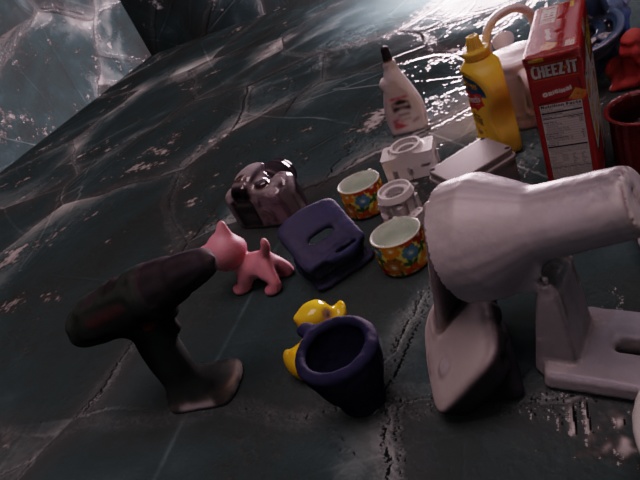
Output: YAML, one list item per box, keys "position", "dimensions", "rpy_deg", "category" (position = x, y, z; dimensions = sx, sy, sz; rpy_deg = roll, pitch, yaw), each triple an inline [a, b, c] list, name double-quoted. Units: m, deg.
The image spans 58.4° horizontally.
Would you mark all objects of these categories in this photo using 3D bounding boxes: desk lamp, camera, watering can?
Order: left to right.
- position: [-0.089, -0.101, 1.056]
  dimensions: [0.142, 0.101, 0.137]
  rpy_deg: [-2, 39, 35]
  category: "camera"
- position: [0.321, -0.292, 0.945]
  dimensions: [0.101, 0.194, 0.172]
  rpy_deg: [-29, 31, -4]
  category: "watering can"
- position: [0.218, 0.030, 0.519]
  dimensions: [0.202, 0.214, 0.118]
  rpy_deg: [1, 40, 38]
  category: "desk lamp"

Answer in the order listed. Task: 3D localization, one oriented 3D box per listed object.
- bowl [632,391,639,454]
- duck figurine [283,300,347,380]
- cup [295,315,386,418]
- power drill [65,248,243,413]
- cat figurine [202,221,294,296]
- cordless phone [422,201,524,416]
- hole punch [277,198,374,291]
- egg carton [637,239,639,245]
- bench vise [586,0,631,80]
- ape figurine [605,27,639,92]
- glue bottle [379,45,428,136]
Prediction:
- position: [0.313, 0.153, 0.398]
  dimensions: [0.167, 0.075, 0.167]
  rpy_deg: [-19, 32, 12]
  category: "bowl"
- position: [-0.003, 0.113, 0.685]
  dimensions: [0.104, 0.086, 0.077]
  rpy_deg: [-29, 31, -4]
  category: "duck figurine"
- position: [0.023, 0.139, 0.616]
  dimensions: [0.092, 0.095, 0.117]
  rpy_deg: [-40, 33, -21]
  category: "cup"
- position: [-0.183, 0.114, 0.698]
  dimensions: [0.229, 0.209, 0.075]
  rpy_deg: [-15, 33, 18]
  category: "power drill"
- position: [-0.121, 0.024, 0.876]
  dimensions: [0.127, 0.118, 0.067]
  rpy_deg: [-6, 37, 31]
  category: "cat figurine"
- position: [0.128, 0.065, 0.561]
  dimensions: [0.094, 0.185, 0.147]
  rpy_deg: [-19, 32, 13]
  category: "cordless phone"
- position: [0.008, 0.003, 0.837]
  dimensions: [0.109, 0.091, 0.100]
  rpy_deg: [-34, 32, -12]
  category: "hole punch"
- position: [0.391, -0.023, 0.610]
  dimensions: [0.107, 0.069, 0.150]
  rpy_deg: [-14, 33, 21]
  category: "egg carton"
- position: [0.444, -0.378, 0.957]
  dimensions: [0.121, 0.220, 0.208]
  rpy_deg: [-2, 39, 35]
  category: "bench vise"
- position: [0.498, -0.291, 0.911]
  dimensions: [0.076, 0.092, 0.077]
  rpy_deg: [-30, 31, -7]
  category: "ape figurine"
- position: [0.147, -0.285, 1.086]
  dimensions: [0.078, 0.173, 0.037]
  rpy_deg: [-14, 33, 20]
  category: "glue bottle"
